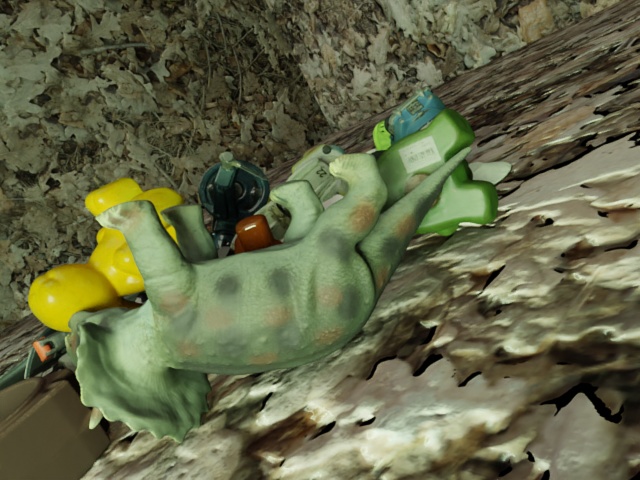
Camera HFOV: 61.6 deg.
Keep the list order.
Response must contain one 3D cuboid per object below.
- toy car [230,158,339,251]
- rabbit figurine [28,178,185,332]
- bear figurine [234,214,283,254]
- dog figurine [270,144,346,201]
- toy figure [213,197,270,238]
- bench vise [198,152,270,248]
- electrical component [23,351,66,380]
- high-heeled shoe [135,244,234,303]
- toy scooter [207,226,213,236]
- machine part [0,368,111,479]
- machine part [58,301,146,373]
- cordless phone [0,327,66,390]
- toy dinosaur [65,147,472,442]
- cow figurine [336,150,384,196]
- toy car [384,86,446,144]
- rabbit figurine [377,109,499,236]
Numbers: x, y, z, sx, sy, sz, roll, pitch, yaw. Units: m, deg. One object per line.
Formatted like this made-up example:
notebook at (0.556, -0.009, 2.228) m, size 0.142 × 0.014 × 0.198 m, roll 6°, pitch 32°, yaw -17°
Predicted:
toy car at (-0.049, -0.036, 0.809) m, size 0.202 × 0.073 × 0.056 m, roll -47°, pitch -6°, yaw -11°
rabbit figurine at (-0.223, 0.035, 0.571) m, size 0.122 × 0.162 × 0.173 m, roll 19°, pitch 43°, yaw 24°
bear figurine at (-0.079, 0.027, 0.631) m, size 0.120 × 0.131 × 0.196 m, roll -28°, pitch 18°, yaw 8°
dog figurine at (-0.029, -0.078, 0.960) m, size 0.191 × 0.108 × 0.219 m, roll -50°, pitch 10°, yaw -3°
toy figure at (-0.148, -0.023, 1.067) m, size 0.180 × 0.089 × 0.082 m, roll -35°, pitch 20°, yaw -35°
bench vise at (-0.154, -0.055, 0.898) m, size 0.240 × 0.129 × 0.223 m, roll 105°, pitch -176°, yaw -66°
electrical component at (-0.330, 0.183, 0.702) m, size 0.134 × 0.058 × 0.115 m, roll -32°, pitch 10°, yaw -16°
high-heeled shoe at (-0.175, 0.095, 0.771) m, size 0.145 × 0.086 × 0.249 m, roll 8°, pitch 42°, yaw 6°
toy scooter at (-0.269, 0.021, 1.197) m, size 0.184 × 0.075 × 0.135 m, roll -32°, pitch 11°, yaw 8°
machine part at (-0.312, 0.211, 0.480) m, size 0.201 × 0.087 × 0.201 m, roll -22°, pitch 15°, yaw 26°
machine part at (-0.219, 0.124, 0.652) m, size 0.243 × 0.079 × 0.079 m, roll -37°, pitch 15°, yaw -30°
cordless phone at (-0.453, 0.200, 0.855) m, size 0.184 × 0.088 × 0.147 m, roll -31°, pitch 12°, yaw 7°
toy dinosaur at (-0.040, 0.044, 0.450) m, size 0.405 × 0.192 × 0.131 m, roll -13°, pitch 1°, yaw -2°
cow figurine at (0.108, -0.097, 0.705) m, size 0.167 × 0.068 × 0.098 m, roll -27°, pitch -12°, yaw -10°
toy car at (0.171, -0.146, 0.810) m, size 0.109 × 0.161 × 0.103 m, roll -38°, pitch 54°, yaw -1°
rabbit figurine at (0.122, -0.052, 0.606) m, size 0.159 × 0.121 × 0.170 m, roll -32°, pitch -6°, yaw 24°
